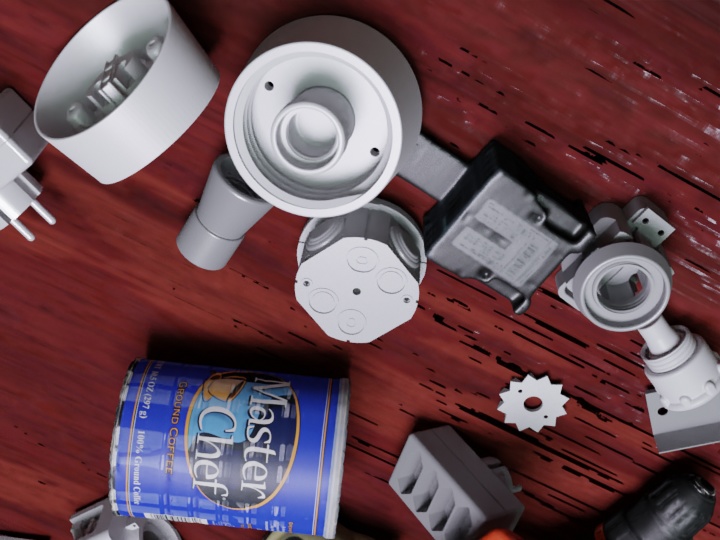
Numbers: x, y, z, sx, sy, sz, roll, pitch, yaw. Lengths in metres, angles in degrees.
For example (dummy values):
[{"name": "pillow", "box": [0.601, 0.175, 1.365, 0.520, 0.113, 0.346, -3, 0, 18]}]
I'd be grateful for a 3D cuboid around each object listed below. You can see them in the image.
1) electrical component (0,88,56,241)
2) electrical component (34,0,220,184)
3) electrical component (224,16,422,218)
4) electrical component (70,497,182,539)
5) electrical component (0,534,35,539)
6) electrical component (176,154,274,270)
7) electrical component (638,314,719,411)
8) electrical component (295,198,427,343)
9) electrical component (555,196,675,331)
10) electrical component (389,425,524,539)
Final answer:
[{"name": "electrical component", "box": [-0.215, -0.049, 0.639, 0.083, 0.047, 0.075, -34, 113, 20]}, {"name": "electrical component", "box": [-0.127, -0.097, 0.582, 0.099, 0.099, 0.064, -32, 119, 19]}, {"name": "electrical component", "box": [-0.023, -0.081, 0.595, 0.108, 0.060, 0.108, 4, 115, 9]}, {"name": "electrical component", "box": [-0.166, 0.211, 0.782, 0.056, 0.050, 0.089, -27, 115, 17]}, {"name": "electrical component", "box": [-0.276, 0.231, 0.792, 0.096, 0.061, 0.061, 14, 119, -5]}, {"name": "electrical component", "box": [-0.082, -0.032, 0.647, 0.044, 0.044, 0.065, 29, 122, -13]}, {"name": "electrical component", "box": [0.199, 0.055, 0.681, 0.048, 0.048, 0.062, -33, 107, 19]}, {"name": "electrical component", "box": [0.000, 0.000, 0.653, 0.080, 0.051, 0.080, 2, 121, 4]}, {"name": "electrical component", "box": [0.154, 0.000, 0.644, 0.058, 0.057, 0.078, 35, 115, -16]}, {"name": "electrical component", "box": [0.077, 0.148, 0.727, 0.076, 0.083, 0.047, -5, 128, -39]}]
